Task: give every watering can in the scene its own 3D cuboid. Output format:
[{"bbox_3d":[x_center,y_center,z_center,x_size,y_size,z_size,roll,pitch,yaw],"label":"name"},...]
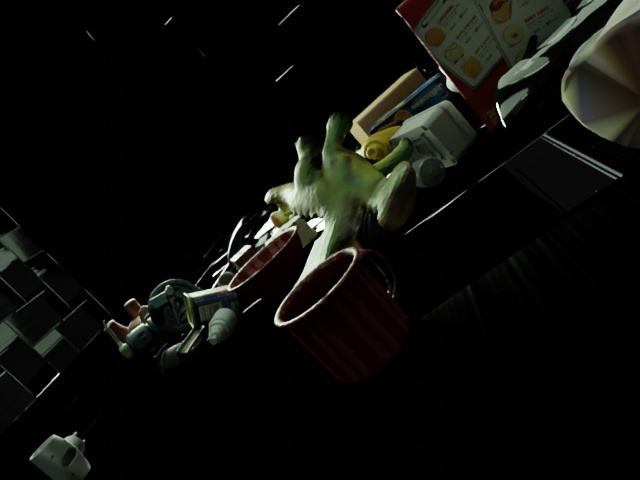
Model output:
[{"bbox_3d":[0.307,-0.176,0.341,0.228,0.103,0.344,-48,13,-25],"label":"watering can"}]

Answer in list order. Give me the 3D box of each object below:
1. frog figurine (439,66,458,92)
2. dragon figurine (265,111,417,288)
[{"bbox_3d":[0.284,-0.347,1.012,0.134,0.123,0.163,98,-164,-52],"label":"frog figurine"},{"bbox_3d":[0.002,-0.037,0.736,0.405,0.121,0.248,-27,39,51],"label":"dragon figurine"}]
